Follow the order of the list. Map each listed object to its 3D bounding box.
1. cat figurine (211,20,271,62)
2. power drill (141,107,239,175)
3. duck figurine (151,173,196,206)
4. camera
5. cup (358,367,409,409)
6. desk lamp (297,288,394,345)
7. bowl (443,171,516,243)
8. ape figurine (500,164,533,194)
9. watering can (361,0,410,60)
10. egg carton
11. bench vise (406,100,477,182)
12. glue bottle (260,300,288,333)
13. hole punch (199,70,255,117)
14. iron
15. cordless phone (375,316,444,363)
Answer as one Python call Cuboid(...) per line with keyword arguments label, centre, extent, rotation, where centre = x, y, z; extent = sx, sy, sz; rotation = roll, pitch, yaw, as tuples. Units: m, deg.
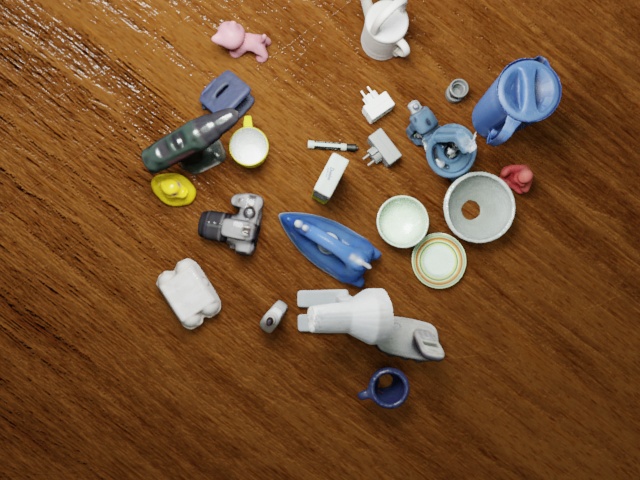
Cuboid(label="cat figurine", centre=(-0.182, -0.470, 1.331), extent=(0.128, 0.117, 0.067), rotation=(6, 87, -1))
Cuboid(label="power drill", centre=(-0.273, -0.212, 1.272), extent=(0.229, 0.208, 0.075), rotation=(-27, 88, -2))
Cuboid(label="duck figurine", centre=(-0.345, -0.121, 1.328), extent=(0.104, 0.086, 0.077), rotation=(21, 87, 0))
Cuboid(label="camera", centre=(-0.206, -0.043, 1.320), extent=(0.137, 0.100, 0.143), rotation=(10, 87, -1))
Cuboid(label="cup", centre=(0.141, 0.336, 1.313), extent=(0.118, 0.095, 0.092), rotation=(-17, 88, -2))
Cuboid(label="desk lamp", centre=(0.049, 0.167, 1.260), extent=(0.203, 0.213, 0.118), rotation=(-2, 87, -1))
Cuboid(label="bowl", centre=(0.366, -0.074, 1.346), extent=(0.167, 0.074, 0.167), rotation=(0, 87, -1))
Cuboid(label="ape figurine", centre=(0.469, -0.147, 1.343), extent=(0.076, 0.092, 0.078), rotation=(-28, 88, -2))
Cuboid(label="watering can", centre=(0.144, -0.495, 1.300), extent=(0.173, 0.194, 0.101), rotation=(30, 87, 1))
Cuboid(label="egg carton", centre=(-0.301, 0.124, 1.326), extent=(0.107, 0.069, 0.150), rotation=(-35, 89, -2))
Cuboid(label="bench vise", centre=(0.267, -0.222, 1.278), extent=(0.207, 0.219, 0.121), rotation=(33, 87, 1))
Cuboid(label="glue bottle", centre=(-0.106, 0.175, 1.276), extent=(0.037, 0.173, 0.078), rotation=(34, 87, 1))
Cuboid(label="hole punch", centre=(-0.222, -0.335, 1.337), extent=(0.101, 0.091, 0.109), rotation=(43, 87, 1))
Cuboid(label="iron", centre=(0.012, 0.005, 1.302), extent=(0.258, 0.141, 0.119), rotation=(31, 87, 0))
Cuboid(label="cordless phone", centre=(0.200, 0.227, 1.274), extent=(0.147, 0.185, 0.094), rotation=(8, 87, -1))
